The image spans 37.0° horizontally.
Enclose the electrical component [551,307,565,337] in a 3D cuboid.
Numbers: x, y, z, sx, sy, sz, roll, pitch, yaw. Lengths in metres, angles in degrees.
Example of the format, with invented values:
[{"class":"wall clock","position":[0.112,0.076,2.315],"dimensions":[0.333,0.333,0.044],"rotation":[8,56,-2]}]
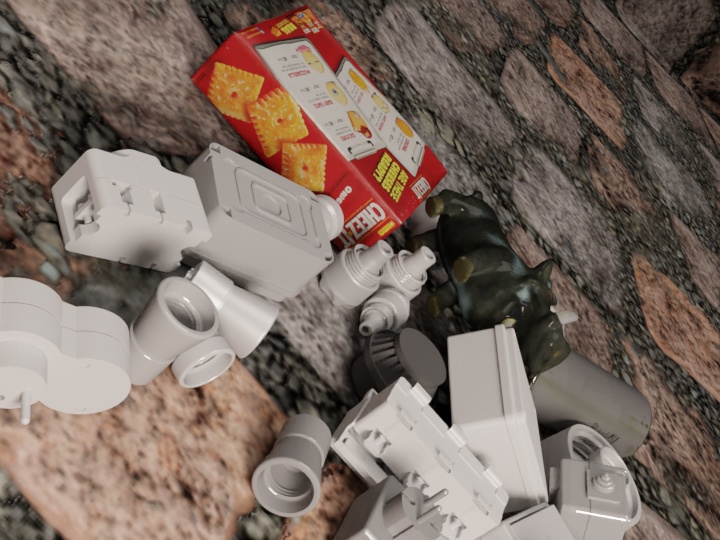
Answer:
[{"class":"electrical component","position":[0.181,0.076,1.068],"dimensions":[0.079,0.044,0.077],"rotation":[67,23,4]}]

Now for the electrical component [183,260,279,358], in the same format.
[{"class":"electrical component","position":[-0.094,0.024,0.735],"dimensions":[0.065,0.044,0.044],"rotation":[38,30,-13]}]

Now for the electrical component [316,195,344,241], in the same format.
[{"class":"electrical component","position":[-0.041,-0.038,0.888],"dimensions":[0.040,0.040,0.046],"rotation":[53,33,5]}]

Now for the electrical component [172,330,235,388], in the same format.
[{"class":"electrical component","position":[-0.108,0.046,0.690],"dimensions":[0.040,0.040,0.046],"rotation":[2,48,-55]}]

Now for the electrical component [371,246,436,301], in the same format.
[{"class":"electrical component","position":[0.037,0.004,0.926],"dimensions":[0.043,0.062,0.043],"rotation":[36,31,-26]}]

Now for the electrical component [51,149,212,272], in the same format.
[{"class":"electrical component","position":[-0.152,-0.041,0.716],"dimensions":[0.089,0.050,0.055],"rotation":[15,45,-48]}]

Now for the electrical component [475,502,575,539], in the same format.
[{"class":"electrical component","position":[0.117,0.215,0.790],"dimensions":[0.096,0.061,0.061],"rotation":[-1,57,-56]}]

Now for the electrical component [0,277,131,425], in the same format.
[{"class":"electrical component","position":[-0.183,0.047,0.564],"dimensions":[0.138,0.052,0.073],"rotation":[27,36,-37]}]

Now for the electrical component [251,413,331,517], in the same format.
[{"class":"electrical component","position":[-0.041,0.122,0.695],"dimensions":[0.044,0.044,0.065],"rotation":[45,24,-10]}]

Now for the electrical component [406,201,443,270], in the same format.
[{"class":"electrical component","position":[0.069,-0.033,1.035],"dimensions":[0.045,0.045,0.055],"rotation":[33,33,-29]}]

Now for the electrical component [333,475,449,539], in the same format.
[{"class":"electrical component","position":[0.027,0.166,0.701],"dimensions":[0.047,0.077,0.065],"rotation":[48,28,-5]}]

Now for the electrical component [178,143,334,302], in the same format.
[{"class":"electrical component","position":[-0.083,-0.033,0.800],"dimensions":[0.113,0.057,0.078],"rotation":[25,37,-39]}]

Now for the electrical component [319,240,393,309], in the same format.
[{"class":"electrical component","position":[0.000,0.000,0.877],"dimensions":[0.043,0.062,0.043],"rotation":[35,31,-26]}]

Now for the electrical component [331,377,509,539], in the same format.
[{"class":"electrical component","position":[0.045,0.142,0.770],"dimensions":[0.121,0.063,0.078],"rotation":[48,28,-4]}]

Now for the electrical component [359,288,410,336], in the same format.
[{"class":"electrical component","position":[0.017,0.038,0.885],"dimensions":[0.035,0.035,0.061],"rotation":[51,31,1]}]

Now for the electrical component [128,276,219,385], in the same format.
[{"class":"electrical component","position":[-0.122,0.040,0.647],"dimensions":[0.044,0.065,0.044],"rotation":[34,32,-25]}]

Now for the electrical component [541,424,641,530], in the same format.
[{"class":"electrical component","position":[0.203,0.187,0.949],"dimensions":[0.108,0.060,0.108],"rotation":[36,31,-26]}]

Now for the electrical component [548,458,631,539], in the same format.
[{"class":"electrical component","position":[0.177,0.197,0.859],"dimensions":[0.061,0.096,0.061],"rotation":[10,32,5]}]

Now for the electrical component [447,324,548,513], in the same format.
[{"class":"electrical component","position":[0.108,0.119,0.853],"dimensions":[0.108,0.056,0.108],"rotation":[-88,162,-52]}]
